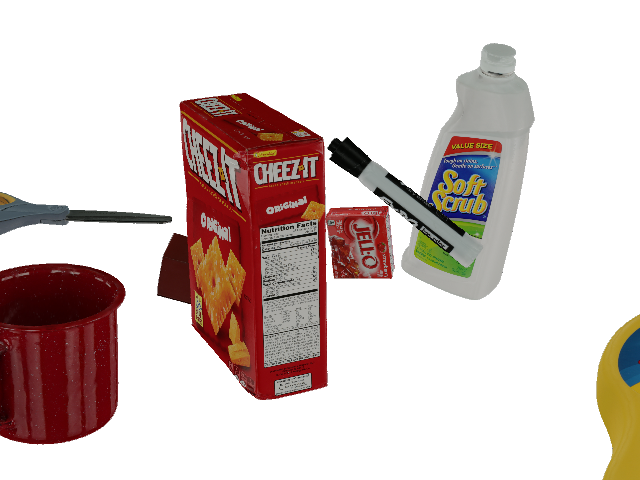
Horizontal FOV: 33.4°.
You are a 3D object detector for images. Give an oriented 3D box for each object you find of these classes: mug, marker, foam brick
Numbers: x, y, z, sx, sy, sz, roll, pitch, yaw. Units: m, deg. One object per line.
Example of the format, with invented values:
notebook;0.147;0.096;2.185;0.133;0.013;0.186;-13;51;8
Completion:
mug;-0.169;0.073;0.634;0.093;0.081;0.117;12;23;22
marker;0.054;-0.027;0.701;0.121;0.020;0.020;39;1;2
foam brick;-0.128;0.034;1.130;0.078;0.051;0.053;15;31;2

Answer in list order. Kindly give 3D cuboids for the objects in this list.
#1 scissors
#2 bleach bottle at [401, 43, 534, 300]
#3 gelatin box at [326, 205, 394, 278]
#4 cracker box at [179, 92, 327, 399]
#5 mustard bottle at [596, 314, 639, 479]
scissors;-0.234;-0.015;0.888;0.202;0.016;0.096;9;25;8
bleach bottle;0.142;-0.068;1.009;0.103;0.251;0.068;25;40;26
gelatin box;0.049;0.003;1.291;0.073;0.089;0.030;0;29;13
cracker box;-0.059;0.001;0.885;0.072;0.214;0.164;-11;24;-23
mustard bottle;0.187;0.086;0.533;0.096;0.058;0.191;5;40;11
